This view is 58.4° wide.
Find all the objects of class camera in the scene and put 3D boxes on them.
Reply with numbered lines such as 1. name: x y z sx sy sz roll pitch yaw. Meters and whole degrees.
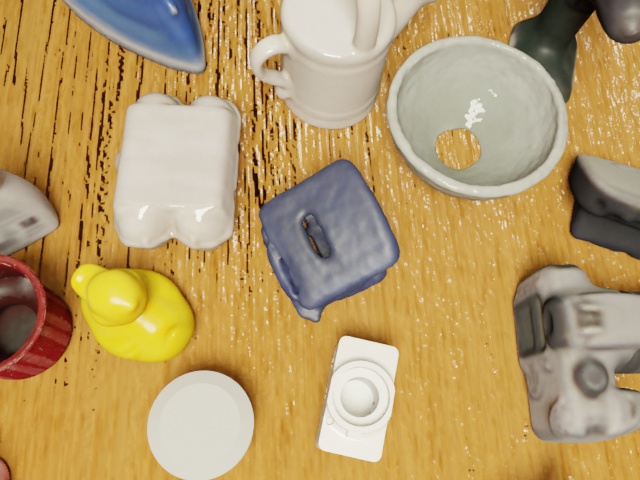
1. camera: 0.246 0.091 0.473 0.137 0.101 0.143 0 71 -4

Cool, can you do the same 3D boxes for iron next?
1. iron: -0.200 -0.285 0.545 0.119 0.141 0.258 -41 79 -16

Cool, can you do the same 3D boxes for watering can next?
1. watering can: 0.021 -0.193 0.503 0.101 0.194 0.173 40 73 9

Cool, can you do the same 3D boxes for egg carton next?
1. egg carton: -0.126 -0.062 0.513 0.107 0.069 0.150 1 71 -4

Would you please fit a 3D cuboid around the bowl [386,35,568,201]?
1. bowl: 0.140 -0.104 0.545 0.167 0.075 0.167 1 71 -4

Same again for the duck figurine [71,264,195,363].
1. duck figurine: -0.154 0.054 0.463 0.104 0.086 0.077 31 72 6

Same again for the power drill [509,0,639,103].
1. power drill: 0.242 -0.218 0.521 0.075 0.208 0.230 14 71 1

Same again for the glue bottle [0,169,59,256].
1. glue bottle: -0.268 -0.035 0.439 0.078 0.173 0.037 -29 76 -13

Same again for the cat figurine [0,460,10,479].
1. cat figurine: -0.254 0.194 0.391 0.127 0.118 0.067 37 73 8

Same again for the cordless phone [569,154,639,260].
1. cordless phone: 0.310 -0.053 0.483 0.147 0.185 0.094 14 71 1

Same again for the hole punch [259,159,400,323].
1. hole punch: 0.005 0.002 0.490 0.101 0.091 0.108 -24 75 -12
